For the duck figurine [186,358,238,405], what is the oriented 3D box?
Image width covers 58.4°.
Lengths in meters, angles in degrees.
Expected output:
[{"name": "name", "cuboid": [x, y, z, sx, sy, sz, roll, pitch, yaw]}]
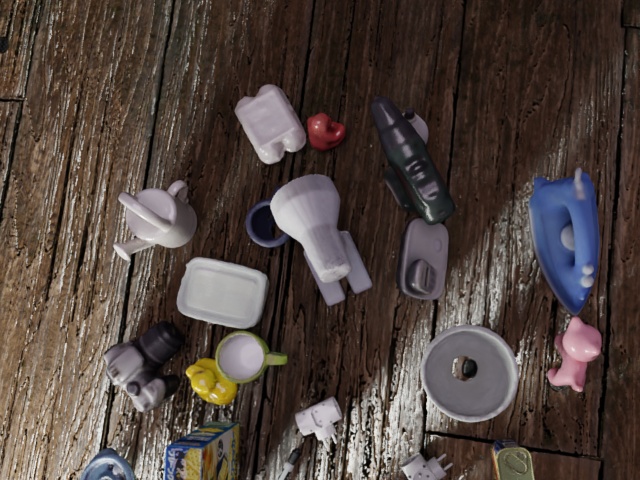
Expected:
[{"name": "duck figurine", "cuboid": [-0.207, 0.269, 1.074, 0.104, 0.086, 0.077, 39, 89, 10]}]

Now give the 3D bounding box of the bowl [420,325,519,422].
[{"name": "bowl", "cuboid": [0.263, 0.235, 1.024, 0.167, 0.075, 0.167, -1, 83, 7]}]

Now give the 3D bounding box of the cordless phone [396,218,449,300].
[{"name": "cordless phone", "cuboid": [0.182, 0.029, 1.005, 0.094, 0.185, 0.148, 4, 83, 8]}]

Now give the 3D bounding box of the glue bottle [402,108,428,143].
[{"name": "glue bottle", "cuboid": [0.160, -0.207, 1.044, 0.078, 0.173, 0.037, 3, 83, 8]}]

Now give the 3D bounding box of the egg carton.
[{"name": "egg carton", "cuboid": [-0.096, -0.230, 1.133, 0.107, 0.069, 0.150, -30, 80, 3]}]

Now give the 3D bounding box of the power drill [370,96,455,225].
[{"name": "power drill", "cuboid": [0.157, -0.126, 1.016, 0.075, 0.208, 0.229, -31, 80, 3]}]

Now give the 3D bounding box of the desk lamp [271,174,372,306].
[{"name": "desk lamp", "cuboid": [0.009, 0.004, 1.016, 0.118, 0.213, 0.203, -26, 80, 4]}]

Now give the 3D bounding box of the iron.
[{"name": "iron", "cuboid": [0.445, 0.002, 0.997, 0.118, 0.141, 0.258, -6, 82, 7]}]

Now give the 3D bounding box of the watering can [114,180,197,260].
[{"name": "watering can", "cuboid": [-0.312, -0.039, 1.072, 0.100, 0.194, 0.173, 15, 85, 9]}]

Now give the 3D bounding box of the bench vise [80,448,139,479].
[{"name": "bench vise", "cuboid": [-0.351, 0.457, 1.000, 0.207, 0.220, 0.121, 22, 86, 10]}]

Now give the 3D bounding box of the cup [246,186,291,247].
[{"name": "cup", "cuboid": [-0.084, -0.040, 1.093, 0.091, 0.095, 0.118, 13, 84, 9]}]

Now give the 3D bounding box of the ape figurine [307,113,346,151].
[{"name": "ape figurine", "cuboid": [0.006, -0.216, 1.106, 0.077, 0.092, 0.076, 39, 89, 11]}]

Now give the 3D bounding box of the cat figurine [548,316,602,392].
[{"name": "cat figurine", "cuboid": [0.445, 0.198, 0.983, 0.067, 0.118, 0.128, 9, 84, 9]}]

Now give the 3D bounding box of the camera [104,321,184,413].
[{"name": "camera", "cuboid": [-0.321, 0.231, 1.086, 0.137, 0.101, 0.143, -42, 80, 1]}]
